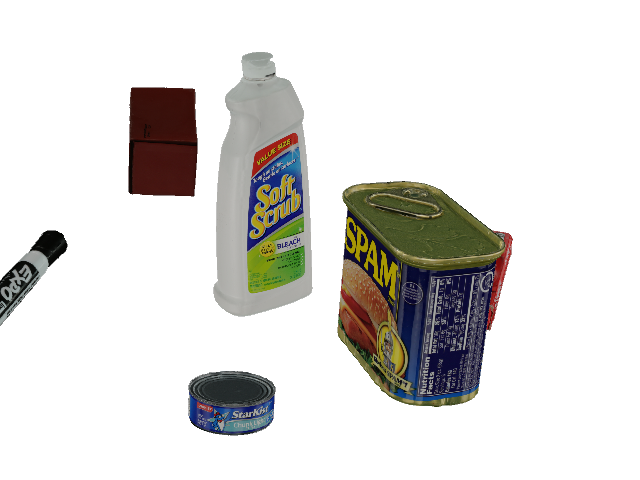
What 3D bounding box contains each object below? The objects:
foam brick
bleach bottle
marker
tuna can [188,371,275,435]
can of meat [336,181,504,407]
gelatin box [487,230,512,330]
[{"bbox_3d":[-0.124,-0.079,0.837,0.053,0.051,0.078,1,39,-9],"label":"foam brick"},{"bbox_3d":[-0.061,-0.056,1.040,0.102,0.251,0.068,-16,29,-26],"label":"bleach bottle"},{"bbox_3d":[-0.190,0.030,0.659,0.020,0.020,0.121,0,32,20],"label":"marker"},{"bbox_3d":[-0.088,0.160,1.050,0.086,0.034,0.086,3,14,-1],"label":"tuna can"},{"bbox_3d":[0.047,0.026,0.552,0.057,0.084,0.102,-5,25,-19],"label":"can of meat"},{"bbox_3d":[0.091,0.022,0.789,0.089,0.073,0.030,11,-40,14],"label":"gelatin box"}]
